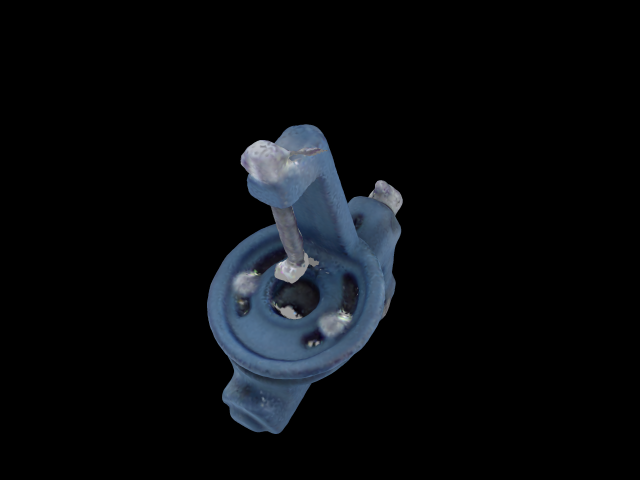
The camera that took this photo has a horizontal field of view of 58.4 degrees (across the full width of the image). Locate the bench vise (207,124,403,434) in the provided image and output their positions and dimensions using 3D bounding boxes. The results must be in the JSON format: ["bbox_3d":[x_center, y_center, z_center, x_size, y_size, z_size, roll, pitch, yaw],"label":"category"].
[{"bbox_3d":[-0.008,-0.001,0.402,0.121,0.220,0.207,9,41,11],"label":"bench vise"}]
